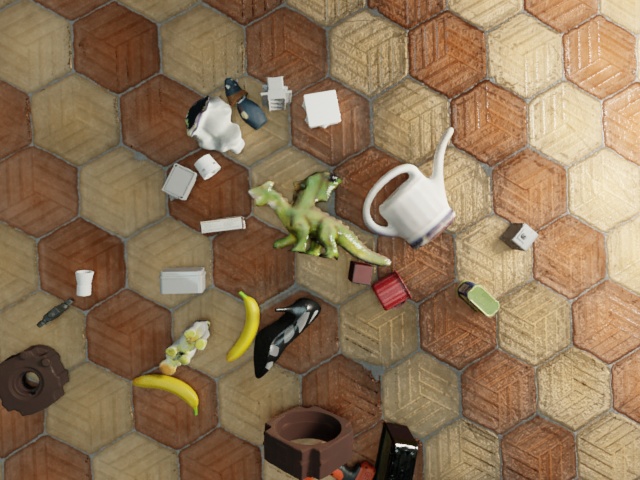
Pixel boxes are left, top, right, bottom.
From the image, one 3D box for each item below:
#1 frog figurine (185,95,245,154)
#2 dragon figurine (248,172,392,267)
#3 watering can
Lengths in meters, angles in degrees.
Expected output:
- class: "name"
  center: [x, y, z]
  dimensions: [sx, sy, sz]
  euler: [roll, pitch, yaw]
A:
- class: "frog figurine"
  center: [-0.273, -0.302, 1.378]
  dimensions: [0.158, 0.123, 0.138]
  euler: [25, 80, -41]
- class: "dragon figurine"
  center: [0.004, -0.070, 1.394]
  dimensions: [0.410, 0.121, 0.244]
  euler: [9, 82, -6]
- class: "watering can"
  center: [0.282, -0.122, 1.400]
  dimensions: [0.345, 0.105, 0.224]
  euler: [-41, 94, 10]
